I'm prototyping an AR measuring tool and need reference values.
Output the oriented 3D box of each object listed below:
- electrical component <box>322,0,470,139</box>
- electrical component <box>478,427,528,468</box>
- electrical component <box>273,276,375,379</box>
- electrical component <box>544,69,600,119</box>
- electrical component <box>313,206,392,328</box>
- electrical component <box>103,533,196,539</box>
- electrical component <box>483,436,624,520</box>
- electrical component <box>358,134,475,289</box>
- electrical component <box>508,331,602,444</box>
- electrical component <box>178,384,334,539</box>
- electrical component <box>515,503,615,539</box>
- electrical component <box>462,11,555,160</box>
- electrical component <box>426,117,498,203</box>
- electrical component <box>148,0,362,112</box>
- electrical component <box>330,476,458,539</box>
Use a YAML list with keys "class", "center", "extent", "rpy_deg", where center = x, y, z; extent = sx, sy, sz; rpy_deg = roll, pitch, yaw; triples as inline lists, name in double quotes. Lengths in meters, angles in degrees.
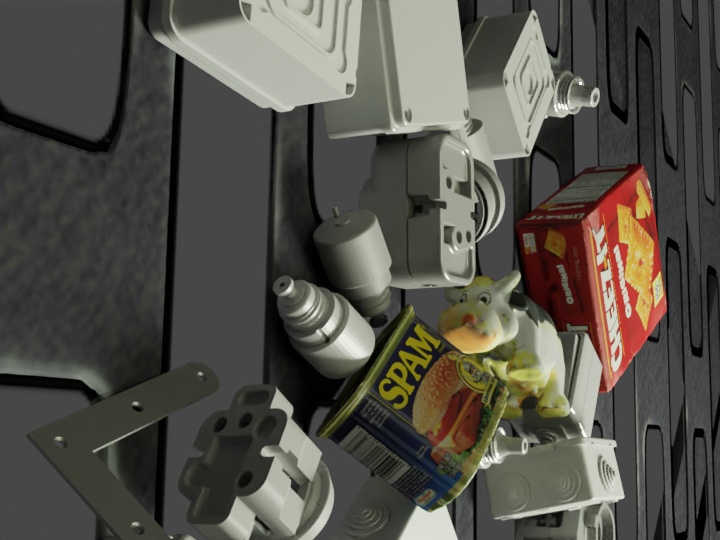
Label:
- class: "electrical component"
  center: [0.020, -0.141, 0.690]
  extent: [0.109, 0.056, 0.108]
  rpy_deg: [-16, 101, -60]
- class: "electrical component"
  center: [0.090, 0.126, 0.776]
  extent: [0.035, 0.061, 0.035]
  rpy_deg: [12, 76, -60]
- class: "electrical component"
  center: [-0.023, 0.029, 0.607]
  extent: [0.078, 0.040, 0.040]
  rpy_deg: [49, 46, -43]
- class: "electrical component"
  center: [0.185, -0.159, 0.975]
  extent: [0.048, 0.062, 0.048]
  rpy_deg: [-22, 118, -49]
- class: "electrical component"
  center: [0.000, 0.000, 0.653]
  extent: [0.040, 0.040, 0.078]
  rpy_deg: [-55, 132, -49]
- class: "electrical component"
  center: [-0.085, 0.172, 0.470]
  extent: [0.099, 0.048, 0.099]
  rpy_deg: [53, 43, -44]
- class: "electrical component"
  center: [0.153, 0.165, 0.847]
  extent: [0.100, 0.100, 0.048]
  rpy_deg: [19, 58, -59]
- class: "electrical component"
  center: [0.038, -0.037, 0.705]
  extent: [0.054, 0.059, 0.095]
  rpy_deg: [12, 76, -60]
- class: "electrical component"
  center: [0.160, 0.102, 0.903]
  extent: [0.061, 0.062, 0.096]
  rpy_deg: [57, 40, -41]
- class: "electrical component"
  center: [-0.049, 0.106, 0.536]
  extent: [0.057, 0.058, 0.078]
  rpy_deg: [55, 41, -38]
- class: "electrical component"
  center: [0.169, 0.267, 0.898]
  extent: [0.089, 0.062, 0.150]
  rpy_deg: [53, 43, -44]
- class: "electrical component"
  center: [0.107, -0.144, 0.844]
  extent: [0.078, 0.057, 0.113]
  rpy_deg: [66, 34, -33]
- class: "electrical component"
  center: [0.071, -0.093, 0.788]
  extent: [0.043, 0.043, 0.081]
  rpy_deg: [-54, 132, -49]
- class: "electrical component"
  center: [-0.052, -0.138, 0.560]
  extent: [0.113, 0.057, 0.078]
  rpy_deg: [26, 64, -57]
- class: "electrical component"
  center: [0.021, 0.184, 0.658]
  extent: [0.099, 0.048, 0.099]
  rpy_deg: [-52, 131, -50]
